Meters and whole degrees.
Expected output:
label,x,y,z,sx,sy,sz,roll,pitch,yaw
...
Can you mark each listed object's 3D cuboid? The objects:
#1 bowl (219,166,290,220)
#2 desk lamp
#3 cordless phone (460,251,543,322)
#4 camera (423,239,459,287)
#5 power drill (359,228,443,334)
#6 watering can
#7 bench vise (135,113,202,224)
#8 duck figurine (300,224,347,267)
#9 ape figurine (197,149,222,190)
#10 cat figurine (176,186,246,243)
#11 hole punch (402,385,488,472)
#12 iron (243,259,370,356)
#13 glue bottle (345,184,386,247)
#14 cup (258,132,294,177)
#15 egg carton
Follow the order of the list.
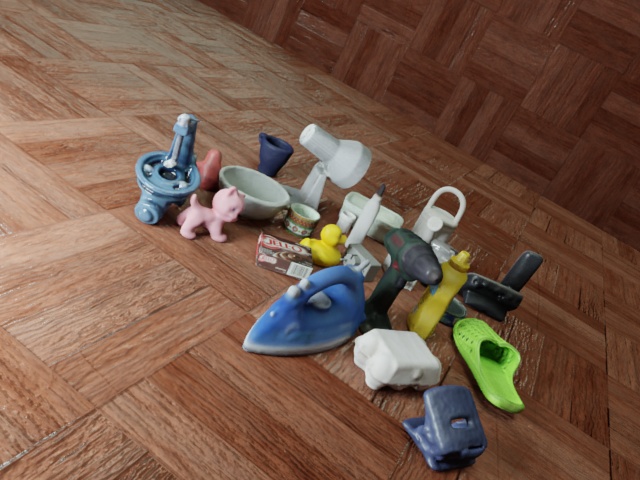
label,x,y,z,sx,sy,sz,roll,pitch,yaw
bowl,-0.156,-0.094,1.277,0.168,0.074,0.167,22,25,-10
desk lamp,-0.002,-0.171,1.416,0.204,0.213,0.117,15,27,-25
cordless phone,0.435,0.087,1.379,0.148,0.185,0.094,23,24,-8
camera,0.272,0.038,1.417,0.136,0.101,0.143,35,25,18
power drill,0.146,0.082,1.069,0.076,0.208,0.229,19,25,-16
watering can,0.315,-0.048,1.516,0.101,0.194,0.173,23,24,-9
bench vise,-0.283,-0.158,1.101,0.122,0.219,0.207,17,26,-21
duck figurine,0.011,0.004,1.237,0.105,0.086,0.077,11,29,-32
ape figurine,-0.247,-0.165,1.305,0.078,0.092,0.076,25,24,-4
cat figurine,-0.202,-0.062,1.115,0.128,0.117,0.067,6,32,-39
hole punch,0.200,0.283,0.868,0.109,0.091,0.100,7,31,-36
iron,-0.010,0.102,0.954,0.118,0.141,0.259,40,27,27
glue bottle,0.114,-0.057,1.357,0.037,0.173,0.078,27,24,2
cup,-0.137,-0.226,1.536,0.117,0.095,0.092,40,28,28
egg carton,0.133,0.207,0.977,0.151,0.069,0.107,10,29,-33
